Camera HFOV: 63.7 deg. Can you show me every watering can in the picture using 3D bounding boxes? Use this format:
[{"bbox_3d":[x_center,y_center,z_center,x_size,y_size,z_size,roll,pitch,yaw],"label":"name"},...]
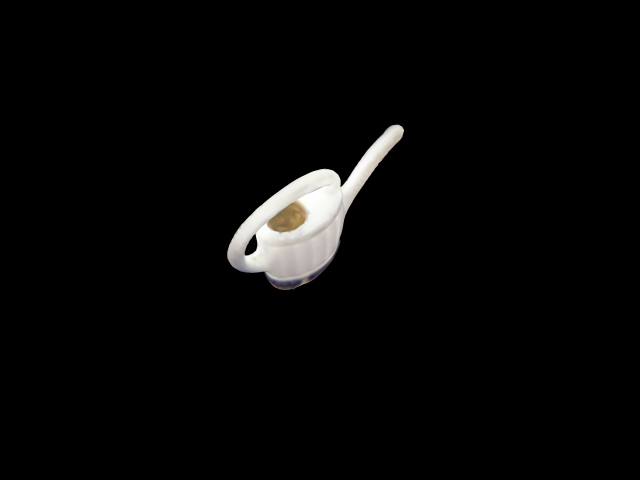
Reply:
[{"bbox_3d":[0.003,-0.043,0.850,0.351,0.105,0.219,-34,-26,-20],"label":"watering can"}]
